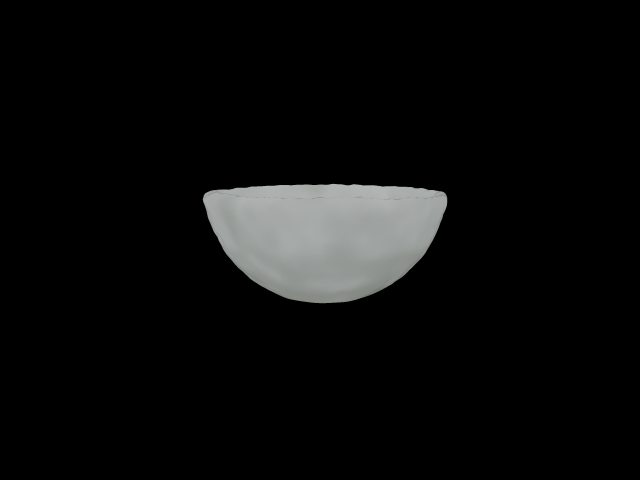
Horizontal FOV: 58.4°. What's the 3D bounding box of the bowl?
[{"bbox_3d":[0.004,0.001,0.400,0.167,0.075,0.167,0,9,0],"label":"bowl"}]
